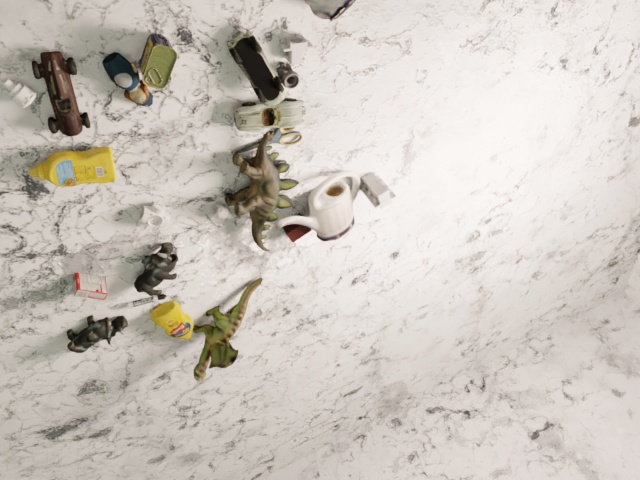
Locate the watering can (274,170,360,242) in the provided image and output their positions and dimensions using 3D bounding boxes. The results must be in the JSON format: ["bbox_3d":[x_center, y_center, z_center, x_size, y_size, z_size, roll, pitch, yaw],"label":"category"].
[{"bbox_3d":[0.005,-0.083,1.653,0.352,0.105,0.219,-37,138,-23],"label":"watering can"}]

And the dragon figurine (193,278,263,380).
[{"bbox_3d":[-0.316,0.332,1.773,0.121,0.248,0.406,31,112,-38],"label":"dragon figurine"}]

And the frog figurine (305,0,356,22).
[{"bbox_3d":[0.014,-0.615,1.229,0.136,0.125,0.158,-39,101,19],"label":"frog figurine"}]
